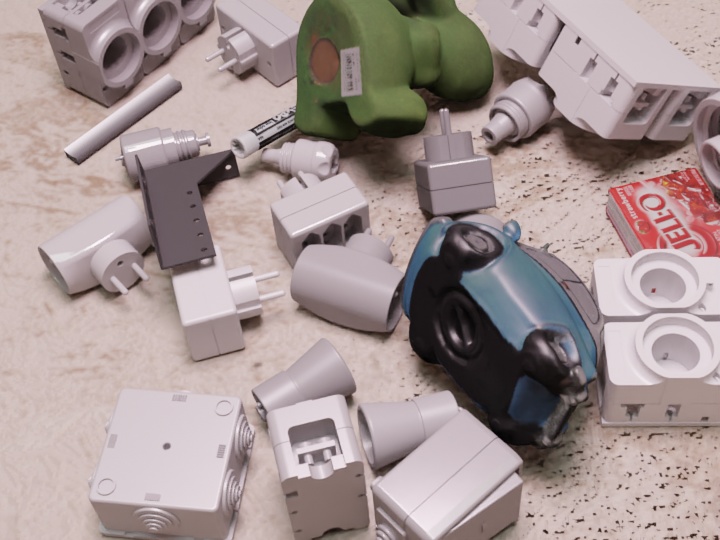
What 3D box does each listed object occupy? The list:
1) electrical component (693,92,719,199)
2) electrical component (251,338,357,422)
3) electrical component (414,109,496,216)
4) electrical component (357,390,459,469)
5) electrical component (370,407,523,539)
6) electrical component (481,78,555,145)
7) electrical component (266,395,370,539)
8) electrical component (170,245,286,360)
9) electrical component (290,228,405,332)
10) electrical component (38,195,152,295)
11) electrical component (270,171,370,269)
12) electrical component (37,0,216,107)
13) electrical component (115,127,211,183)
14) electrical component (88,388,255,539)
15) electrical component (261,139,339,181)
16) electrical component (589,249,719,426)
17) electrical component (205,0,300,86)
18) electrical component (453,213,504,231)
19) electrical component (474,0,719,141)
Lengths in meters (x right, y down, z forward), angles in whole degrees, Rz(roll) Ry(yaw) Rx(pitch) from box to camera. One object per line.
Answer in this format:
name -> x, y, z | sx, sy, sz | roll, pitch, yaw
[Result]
electrical component -> 0.293, -0.089, 0.807 | 0.060, 0.108, 0.108 | -22, 53, -6
electrical component -> -0.041, 0.081, 0.736 | 0.065, 0.044, 0.044 | -31, 56, -14
electrical component -> 0.068, -0.084, 0.814 | 0.047, 0.075, 0.083 | -9, 8, -3
electrical component -> 0.035, 0.103, 0.713 | 0.065, 0.044, 0.044 | -12, 52, -11
electrical component -> 0.052, 0.145, 0.664 | 0.096, 0.061, 0.061 | -37, 58, -23
electrical component -> 0.127, -0.127, 0.886 | 0.062, 0.043, 0.043 | -40, 59, -23
electrical component -> -0.026, 0.121, 0.671 | 0.050, 0.089, 0.055 | -13, 52, -6
electrical component -> -0.094, 0.019, 0.784 | 0.077, 0.047, 0.065 | -15, 52, -7
electrical component -> 0.000, 0.000, 0.795 | 0.077, 0.043, 0.079 | 18, 54, 17
electrical component -> -0.190, -0.010, 0.816 | 0.077, 0.043, 0.079 | -35, 57, -22
electrical component -> -0.038, -0.048, 0.833 | 0.066, 0.047, 0.076 | -25, 54, -15
electrical component -> -0.200, -0.228, 0.960 | 0.062, 0.089, 0.150 | 28, 59, 23
electrical component -> -0.162, -0.098, 0.886 | 0.078, 0.040, 0.040 | -15, 52, -8
electrical component -> -0.122, 0.126, 0.700 | 0.100, 0.048, 0.099 | 4, 52, 7
electrical component -> -0.050, -0.090, 0.876 | 0.061, 0.035, 0.035 | 9, 53, 15
electrical component -> 0.256, 0.045, 0.730 | 0.186, 0.060, 0.105 | -1, 52, 3
electrical component -> -0.102, -0.199, 0.958 | 0.076, 0.047, 0.083 | -36, 58, -22
electrical component -> 0.085, -0.008, 0.789 | 0.055, 0.055, 0.047 | 1, 48, 5
electrical component -> 0.189, -0.180, 0.886 | 0.105, 0.060, 0.186 | -4, 45, -37
